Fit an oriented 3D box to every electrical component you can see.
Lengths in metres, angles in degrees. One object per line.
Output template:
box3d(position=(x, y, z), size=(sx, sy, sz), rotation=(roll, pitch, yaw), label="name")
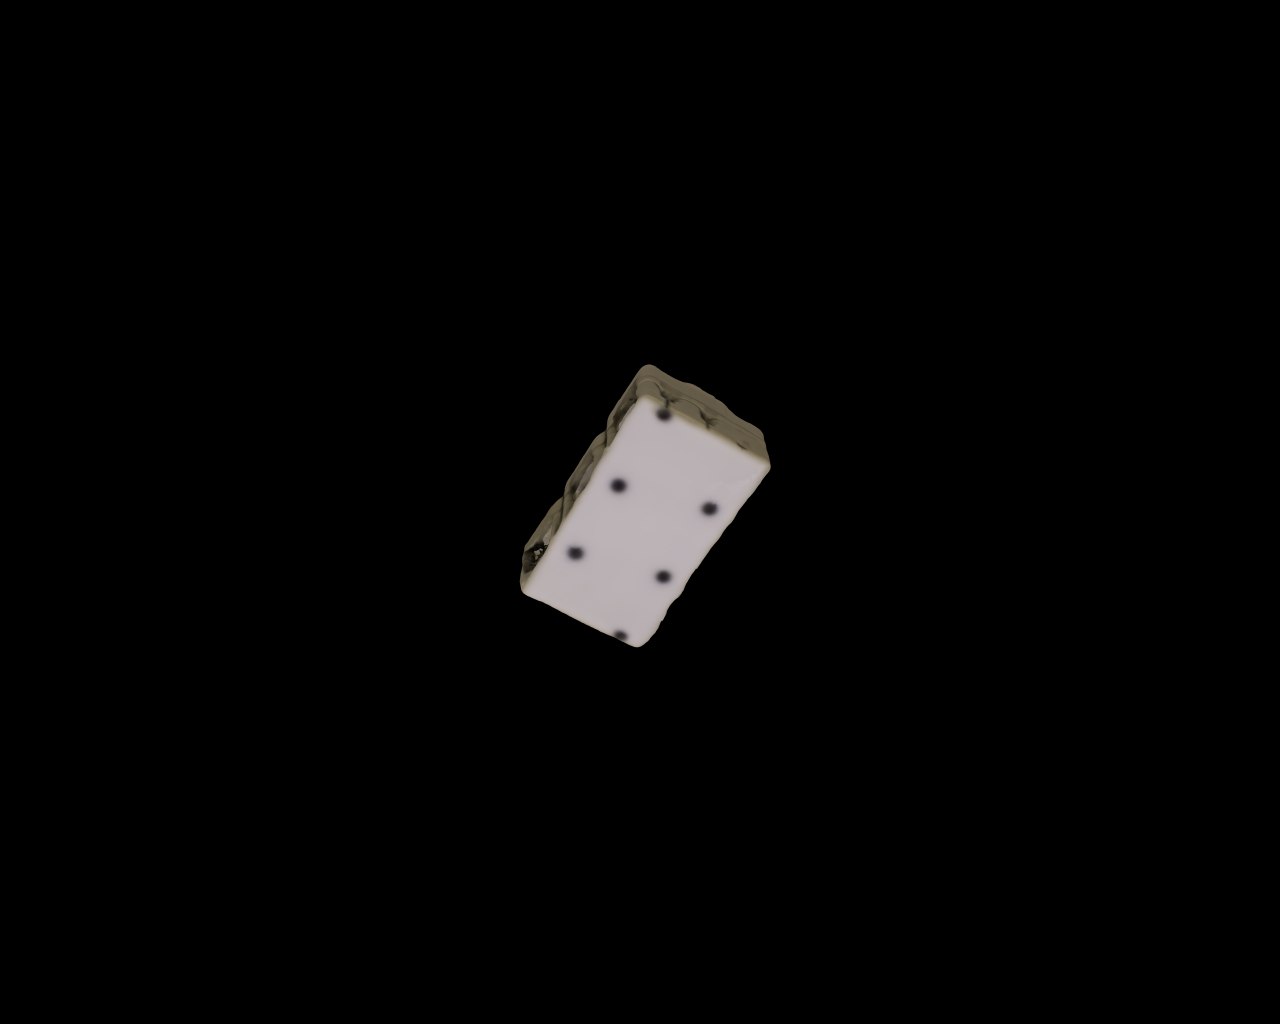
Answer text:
box3d(position=(0.001, -0.003, 0.650), size=(0.089, 0.150, 0.062), rotation=(29, 24, -14), label="electrical component")
